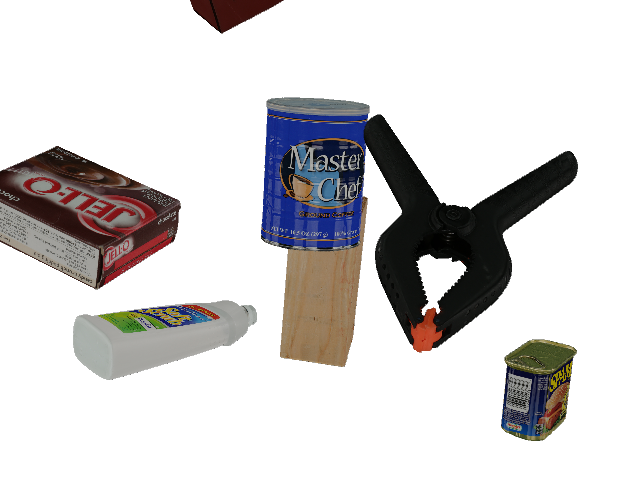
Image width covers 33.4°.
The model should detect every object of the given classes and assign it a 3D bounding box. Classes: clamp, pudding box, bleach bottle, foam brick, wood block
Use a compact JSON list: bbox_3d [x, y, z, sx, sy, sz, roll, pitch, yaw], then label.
[{"bbox_3d":[0.084,-0.012,0.766,0.165,0.209,0.036,16,-40,14],"label":"clamp"},{"bbox_3d":[-0.167,-0.018,0.728,0.114,0.039,0.089,22,29,19],"label":"pudding box"},{"bbox_3d":[-0.197,0.120,1.434,0.250,0.068,0.103,-11,26,-40],"label":"bleach bottle"},{"bbox_3d":[-0.073,-0.226,0.923,0.078,0.051,0.053,-32,48,-15],"label":"foam brick"},{"bbox_3d":[0.004,0.048,1.391,0.090,0.206,0.090,8,23,6],"label":"wood block"}]

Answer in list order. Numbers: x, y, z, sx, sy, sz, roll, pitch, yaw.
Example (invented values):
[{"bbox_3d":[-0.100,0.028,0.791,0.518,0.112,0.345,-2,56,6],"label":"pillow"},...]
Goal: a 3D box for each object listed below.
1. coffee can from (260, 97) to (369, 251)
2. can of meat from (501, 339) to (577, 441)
[{"bbox_3d":[-0.006,-0.069,1.072,0.103,0.140,0.103,3,13,-1],"label":"coffee can"},{"bbox_3d":[0.240,0.165,1.179,0.058,0.084,0.101,12,16,30],"label":"can of meat"}]
